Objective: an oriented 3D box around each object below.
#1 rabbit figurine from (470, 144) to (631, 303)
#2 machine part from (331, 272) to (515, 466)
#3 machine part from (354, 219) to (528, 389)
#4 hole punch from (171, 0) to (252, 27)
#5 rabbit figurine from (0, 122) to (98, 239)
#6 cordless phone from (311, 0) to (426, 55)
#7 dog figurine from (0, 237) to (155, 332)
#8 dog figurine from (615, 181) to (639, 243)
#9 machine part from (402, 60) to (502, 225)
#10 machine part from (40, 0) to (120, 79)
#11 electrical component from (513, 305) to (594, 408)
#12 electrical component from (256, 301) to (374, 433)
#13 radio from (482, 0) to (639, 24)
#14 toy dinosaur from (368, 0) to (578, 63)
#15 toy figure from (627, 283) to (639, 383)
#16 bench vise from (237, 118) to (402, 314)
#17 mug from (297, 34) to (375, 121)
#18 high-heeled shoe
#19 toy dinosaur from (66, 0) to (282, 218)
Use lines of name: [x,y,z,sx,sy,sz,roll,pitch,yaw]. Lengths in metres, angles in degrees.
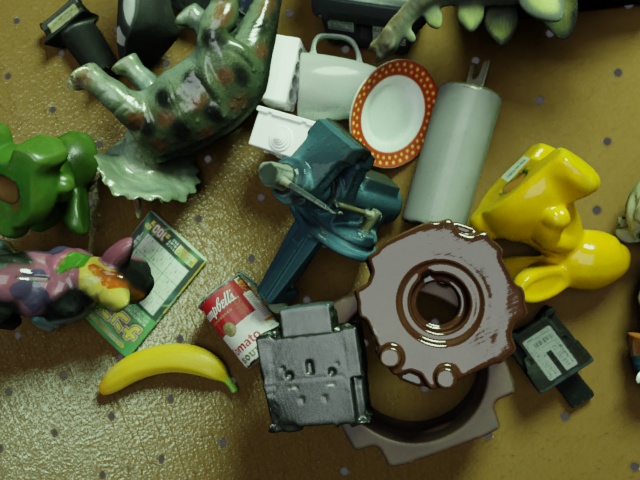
rabbit figurine: [0.266,-0.001,0.601,0.173,0.122,0.162,38,95,-10]
machine part: [0.107,0.143,0.638,0.201,0.087,0.201,-24,83,9]
machine part: [0.124,0.065,0.563,0.179,0.056,0.179,-1,81,5]
hole punch: [-0.135,-0.351,0.707,0.142,0.092,0.115,21,123,9]
rabbit figurine: [-0.343,-0.080,0.697,0.121,0.170,0.158,7,115,13]
cordless phone: [0.077,-0.337,0.665,0.147,0.088,0.184,13,79,11]
dog figurine: [-0.321,0.050,0.666,0.219,0.191,0.108,-12,70,34]
dog figurine: [0.417,-0.091,0.597,0.172,0.121,0.190,-9,53,37]
machine part: [0.156,-0.094,0.640,0.079,0.079,0.243,16,93,11]
machine part: [-0.335,-0.276,0.759,0.084,0.039,0.139,-40,80,-1]
electrical component: [0.273,0.143,0.626,0.075,0.047,0.119,-33,81,9]
electrical component: [-0.006,0.136,0.588,0.115,0.058,0.134,-10,87,8]
radio: [0.288,-0.338,0.623,0.230,0.073,0.131,-3,87,11]
toy dinosaur: [0.250,-0.329,0.548,0.471,0.105,0.198,-39,88,9]
toy figure: [0.383,0.097,0.602,0.064,0.058,0.154,11,95,18]
bench vise: [-0.008,-0.009,0.614,0.129,0.223,0.240,42,111,22]
mug: [0.027,-0.198,0.670,0.107,0.081,0.109,5,86,-3]
high-heeled shoe: [-0.236,-0.333,0.676,0.145,0.086,0.248,55,132,6]
toy dinosaur: [-0.146,-0.180,0.653,0.405,0.131,0.192,-33,103,14]
